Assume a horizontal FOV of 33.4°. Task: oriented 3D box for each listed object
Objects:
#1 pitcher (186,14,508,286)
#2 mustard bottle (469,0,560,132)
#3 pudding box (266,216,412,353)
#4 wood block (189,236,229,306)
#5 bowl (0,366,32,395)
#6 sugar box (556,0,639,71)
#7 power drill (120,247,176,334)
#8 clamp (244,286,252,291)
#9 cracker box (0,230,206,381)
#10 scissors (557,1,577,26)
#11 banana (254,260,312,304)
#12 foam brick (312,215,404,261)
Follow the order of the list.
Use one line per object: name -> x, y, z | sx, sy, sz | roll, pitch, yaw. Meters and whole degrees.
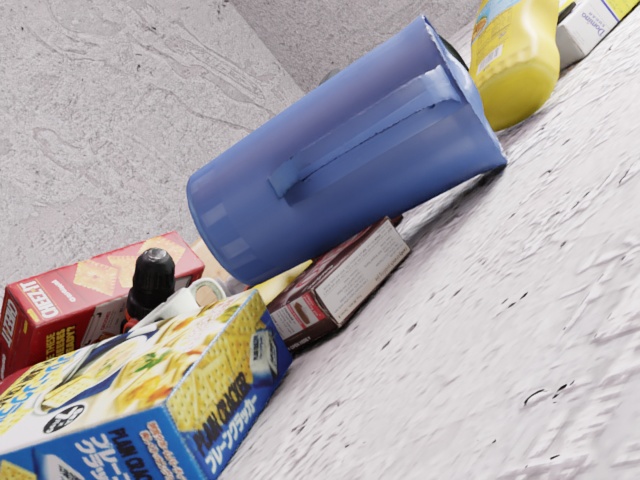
pitcher -> 0.015, -0.063, 0.848 | 0.243, 0.149, 0.145 | -30, 42, 13
mustard bottle -> 0.180, -0.194, 0.994 | 0.096, 0.058, 0.191 | -41, 28, 44
pudding box -> 0.006, 0.037, 0.795 | 0.090, 0.039, 0.113 | -34, 8, 44
wood block -> -0.127, 0.034, 1.350 | 0.091, 0.090, 0.205 | -34, 9, 43
bowl -> -0.292, 0.183, 1.050 | 0.162, 0.055, 0.162 | -57, -19, -33
sugar box -> 0.277, -0.234, 1.092 | 0.176, 0.048, 0.093 | -42, 7, -28
power drill -> -0.202, 0.117, 1.047 | 0.187, 0.057, 0.184 | -48, -26, -49
clamp -> -0.007, 0.001, 1.112 | 0.172, 0.039, 0.120 | -38, 7, 15
cracker box -> -0.243, 0.092, 1.162 | 0.213, 0.072, 0.164 | -19, -35, -40
scissors -> 0.181, -0.155, 1.059 | 0.202, 0.016, 0.096 | -30, 38, 60
banana -> -0.043, 0.038, 0.977 | 0.197, 0.070, 0.037 | -38, -34, -49
foam brick -> 0.025, -0.011, 0.962 | 0.078, 0.051, 0.053 | -43, 7, -27
